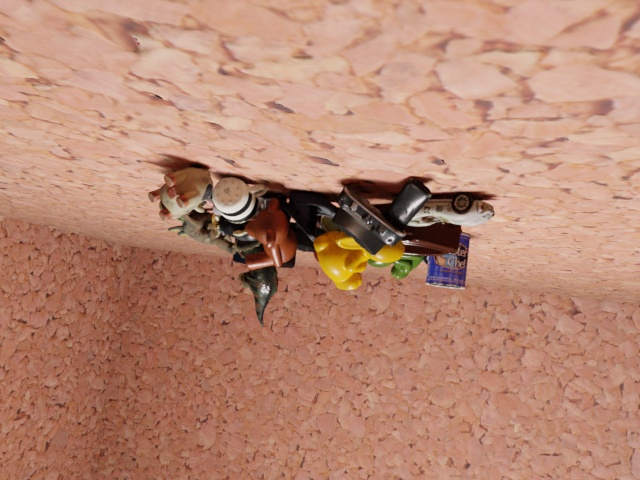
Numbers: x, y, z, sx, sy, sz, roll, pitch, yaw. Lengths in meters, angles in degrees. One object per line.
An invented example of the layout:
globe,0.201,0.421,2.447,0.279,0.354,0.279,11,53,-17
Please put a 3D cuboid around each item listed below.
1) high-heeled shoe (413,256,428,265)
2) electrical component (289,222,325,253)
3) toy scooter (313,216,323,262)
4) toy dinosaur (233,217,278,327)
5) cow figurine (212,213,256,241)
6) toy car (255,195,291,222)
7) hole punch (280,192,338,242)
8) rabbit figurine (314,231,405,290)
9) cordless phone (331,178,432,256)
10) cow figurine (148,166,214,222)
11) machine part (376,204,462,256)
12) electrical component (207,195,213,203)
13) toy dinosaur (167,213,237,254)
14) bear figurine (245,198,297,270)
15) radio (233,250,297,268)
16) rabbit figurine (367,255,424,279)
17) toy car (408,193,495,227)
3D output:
high-heeled shoe,0.267,0.010,1.570,0.145,0.086,0.248,39,148,-6
electrical component,-0.055,-0.007,1.326,0.134,0.058,0.115,14,168,-34
toy scooter,-0.003,-0.004,1.449,0.135,0.075,0.183,24,143,38
toy dinosaur,-0.178,0.082,1.565,0.131,0.404,0.192,-18,-169,-12
cow figurine,-0.222,-0.034,1.393,0.168,0.068,0.098,6,-154,22
toy car,-0.118,-0.072,1.277,0.089,0.053,0.202,11,174,2
hole punch,-0.018,-0.061,1.170,0.116,0.092,0.142,45,-177,13
rabbit figurine,0.085,0.010,1.108,0.173,0.122,0.162,-6,136,30
cordless phone,0.110,-0.069,0.971,0.147,0.089,0.184,40,146,5
cow figurine,-0.274,-0.094,1.088,0.127,0.085,0.195,-29,-178,-36
machine part,0.200,-0.019,1.216,0.201,0.087,0.202,13,170,-36
electrical component,-0.242,-0.102,1.286,0.063,0.021,0.094,4,171,25
toy dinosaur,-0.347,-0.032,1.681,0.199,0.105,0.471,14,167,18
bear figurine,-0.120,-0.010,1.162,0.132,0.120,0.195,-3,165,12
radio,-0.178,0.018,1.745,0.230,0.131,0.073,1,171,40
rabbit figurine,0.209,0.043,1.471,0.170,0.121,0.159,-6,166,-42
toy car,0.227,-0.053,1.016,0.202,0.056,0.073,3,171,39
